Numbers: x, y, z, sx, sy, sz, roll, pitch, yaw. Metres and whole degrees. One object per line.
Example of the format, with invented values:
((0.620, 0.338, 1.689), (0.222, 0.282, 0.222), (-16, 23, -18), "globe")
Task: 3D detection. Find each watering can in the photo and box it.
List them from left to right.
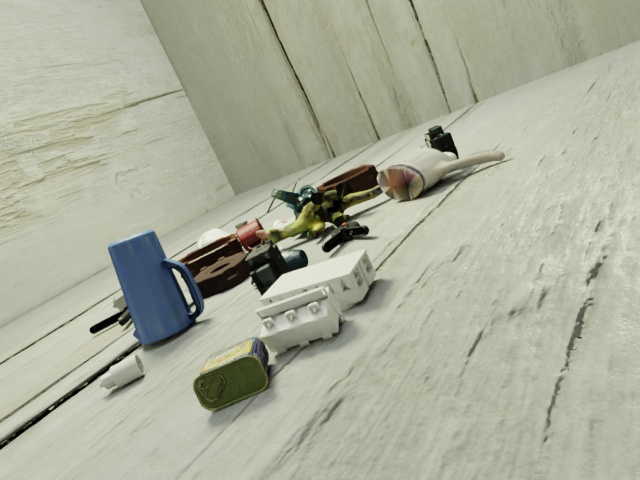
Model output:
((0.306, -0.194, 1.418), (0.227, 0.102, 0.347), (-34, 23, -35), "watering can")

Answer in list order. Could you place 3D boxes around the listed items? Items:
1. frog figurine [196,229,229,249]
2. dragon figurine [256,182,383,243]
((-0.343, 0.011, 1.763), (0.138, 0.124, 0.157), (-10, -12, -37), "frog figurine")
((0.005, -0.077, 1.533), (0.414, 0.122, 0.241), (-21, 1, -28), "dragon figurine")
